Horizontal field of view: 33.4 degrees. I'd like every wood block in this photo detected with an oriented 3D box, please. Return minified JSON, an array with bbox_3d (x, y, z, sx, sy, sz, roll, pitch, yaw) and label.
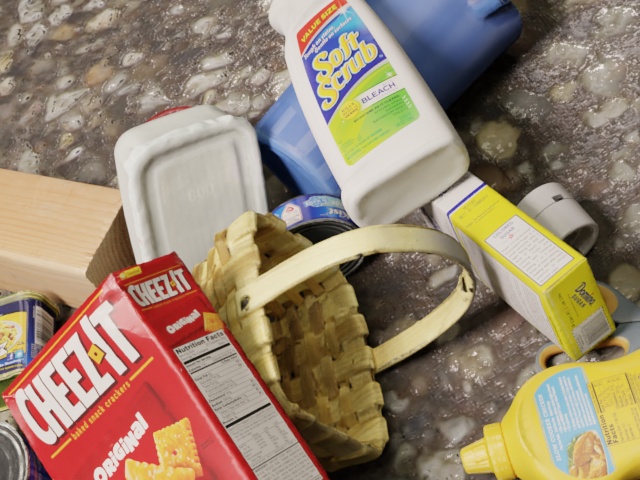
[{"bbox_3d":[-0.256,-0.001,0.994,0.206,0.090,0.090,11,63,29],"label":"wood block"}]

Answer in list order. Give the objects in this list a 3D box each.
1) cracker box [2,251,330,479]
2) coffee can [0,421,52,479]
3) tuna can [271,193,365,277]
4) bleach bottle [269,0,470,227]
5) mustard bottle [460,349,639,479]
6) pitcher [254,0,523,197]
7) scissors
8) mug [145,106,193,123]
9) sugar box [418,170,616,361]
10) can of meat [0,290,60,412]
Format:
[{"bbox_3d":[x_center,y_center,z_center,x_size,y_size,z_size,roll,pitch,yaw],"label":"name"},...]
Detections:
[{"bbox_3d":[-0.104,0.143,0.714,0.164,0.071,0.214,-43,76,33],"label":"cracker box"},{"bbox_3d":[-0.227,0.209,0.800,0.103,0.140,0.103,-11,53,15],"label":"coffee can"},{"bbox_3d":[-0.006,0.001,0.889,0.086,0.086,0.034,-21,50,8],"label":"tuna can"},{"bbox_3d":[0.017,-0.130,0.844,0.102,0.068,0.251,-33,57,6],"label":"bleach bottle"},{"bbox_3d":[0.191,0.128,0.734,0.192,0.058,0.096,-17,57,11],"label":"mustard bottle"},{"bbox_3d":[0.051,-0.143,0.952,0.145,0.149,0.242,38,80,22],"label":"pitcher"},{"bbox_3d":[0.254,0.053,0.787,0.202,0.016,0.096,-19,52,10],"label":"scissors"},{"bbox_3d":[-0.131,-0.066,0.991,0.117,0.081,0.093,20,67,32],"label":"mug"},{"bbox_3d":[0.140,0.008,0.804,0.048,0.093,0.176,-38,44,-4],"label":"sugar box"},{"bbox_3d":[-0.285,0.103,0.954,0.102,0.057,0.084,-18,54,11],"label":"can of meat"}]
